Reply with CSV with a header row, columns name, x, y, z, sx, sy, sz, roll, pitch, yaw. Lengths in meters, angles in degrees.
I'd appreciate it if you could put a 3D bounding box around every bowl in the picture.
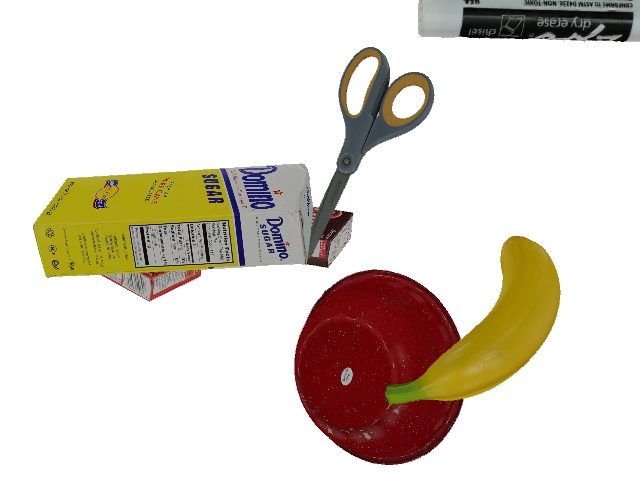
name,x,y,z,sx,sy,sz,roll,pitch,yaw
bowl,0.034,0.105,0.863,0.162,0.162,0.055,0,1,34

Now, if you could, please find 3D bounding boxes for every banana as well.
name,x,y,z,sx,sy,sz,roll,pitch,yaw
banana,0.114,0.046,0.672,0.070,0.037,0.197,14,33,28

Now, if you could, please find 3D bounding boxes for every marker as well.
name,x,y,z,sx,sy,sz,roll,pitch,yaw
marker,0.098,-0.085,0.406,0.121,0.020,0.020,2,0,0

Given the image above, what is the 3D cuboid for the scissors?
name,x,y,z,sx,sy,sz,roll,pitch,yaw
scissors,0.045,-0.074,0.953,0.096,0.202,0.016,7,-8,18

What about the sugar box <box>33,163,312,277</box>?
name,x,y,z,sx,sy,sz,roll,pitch,yaw
sugar box,-0.095,-0.016,0.727,0.176,0.048,0.093,-6,24,4

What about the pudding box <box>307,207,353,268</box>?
name,x,y,z,sx,sy,sz,roll,pitch,yaw
pudding box,-0.017,-0.008,1.259,0.090,0.039,0.113,8,22,13

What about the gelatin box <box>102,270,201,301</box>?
name,x,y,z,sx,sy,sz,roll,pitch,yaw
gelatin box,-0.173,0.019,1.050,0.089,0.030,0.073,25,32,30
